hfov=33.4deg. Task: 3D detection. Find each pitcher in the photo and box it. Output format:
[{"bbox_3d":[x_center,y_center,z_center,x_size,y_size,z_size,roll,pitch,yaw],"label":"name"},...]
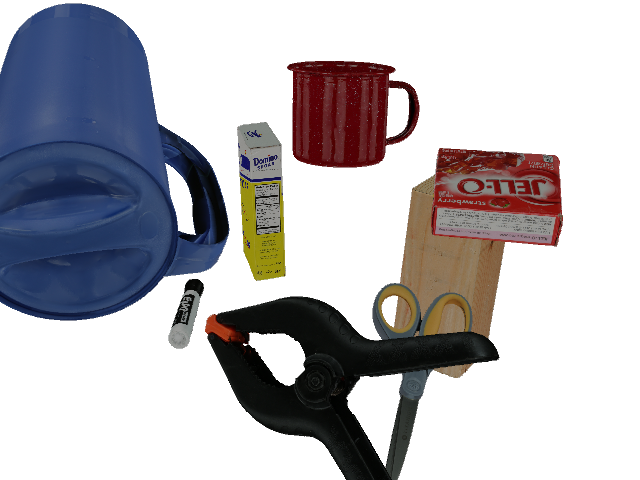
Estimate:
[{"bbox_3d":[-0.160,-0.065,0.739,0.145,0.149,0.243,-23,36,7],"label":"pitcher"}]

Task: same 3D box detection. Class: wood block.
[{"bbox_3d":[0.148,0.037,1.210,0.090,0.206,0.090,17,26,25],"label":"wood block"}]

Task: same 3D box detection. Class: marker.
[{"bbox_3d":[-0.125,0.066,1.001,0.020,0.020,0.121,0,21,1],"label":"marker"}]

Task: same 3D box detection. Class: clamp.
[{"bbox_3d":[0.006,0.091,0.602,0.172,0.120,0.039,14,-9,28],"label":"clamp"}]

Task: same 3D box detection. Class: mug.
[{"bbox_3d":[0.029,-0.110,0.926,0.117,0.081,0.093,-2,16,-13],"label":"mug"}]

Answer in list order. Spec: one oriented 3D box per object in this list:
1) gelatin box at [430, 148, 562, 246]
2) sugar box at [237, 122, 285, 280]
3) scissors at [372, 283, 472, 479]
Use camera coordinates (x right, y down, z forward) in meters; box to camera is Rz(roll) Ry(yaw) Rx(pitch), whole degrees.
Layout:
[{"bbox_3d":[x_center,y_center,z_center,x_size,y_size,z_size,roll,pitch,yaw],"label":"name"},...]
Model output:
[{"bbox_3d":[0.125,-0.033,0.755,0.089,0.030,0.073,4,39,7],"label":"gelatin box"},{"bbox_3d":[-0.074,-0.049,1.324,0.048,0.176,0.093,-9,25,-11],"label":"sugar box"},{"bbox_3d":[0.062,0.108,0.885,0.096,0.201,0.016,29,-37,11],"label":"scissors"}]
